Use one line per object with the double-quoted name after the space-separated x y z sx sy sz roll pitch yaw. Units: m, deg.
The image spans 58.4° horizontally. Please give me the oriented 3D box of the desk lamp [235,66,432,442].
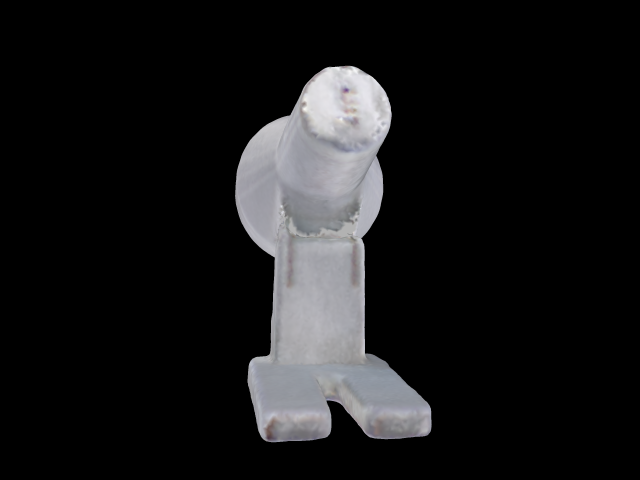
0.004 0.001 0.400 0.118 0.213 0.203 0 2 -11 "desk lamp"
